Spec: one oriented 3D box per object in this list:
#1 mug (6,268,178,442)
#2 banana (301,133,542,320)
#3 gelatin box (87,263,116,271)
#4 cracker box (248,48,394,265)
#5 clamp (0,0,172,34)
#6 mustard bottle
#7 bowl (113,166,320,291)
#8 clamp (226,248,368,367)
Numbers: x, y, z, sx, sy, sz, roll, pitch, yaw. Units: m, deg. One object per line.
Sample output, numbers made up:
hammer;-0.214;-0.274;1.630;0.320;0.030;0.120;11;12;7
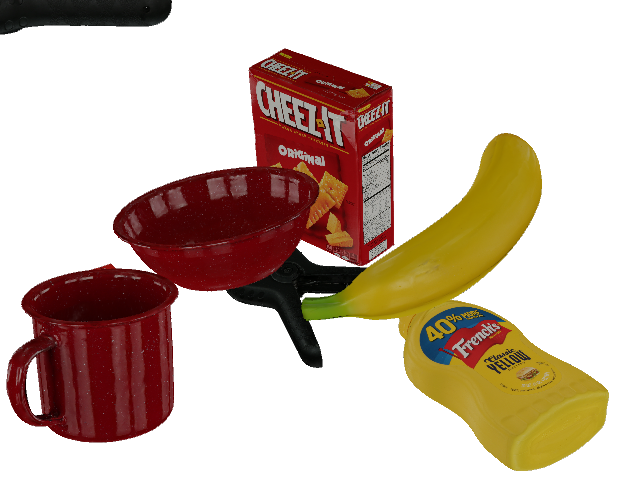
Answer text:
mug;-0.139;0.074;0.646;0.093;0.081;0.117;12;22;32
banana;0.074;-0.011;0.564;0.070;0.037;0.197;20;40;34
gelatin box;-0.202;0.060;0.980;0.073;0.030;0.089;-18;39;-36
cracker box;0.001;-0.094;1.232;0.164;0.214;0.072;26;45;34
clamp;-0.177;-0.140;0.602;0.171;0.039;0.120;-7;23;-14
mustard bottle;0.121;0.095;0.820;0.096;0.058;0.192;-21;36;-26
bowl;-0.076;-0.005;0.833;0.162;0.055;0.162;-9;23;3
clamp;-0.034;0.050;1.075;0.210;0.036;0.164;18;38;25
